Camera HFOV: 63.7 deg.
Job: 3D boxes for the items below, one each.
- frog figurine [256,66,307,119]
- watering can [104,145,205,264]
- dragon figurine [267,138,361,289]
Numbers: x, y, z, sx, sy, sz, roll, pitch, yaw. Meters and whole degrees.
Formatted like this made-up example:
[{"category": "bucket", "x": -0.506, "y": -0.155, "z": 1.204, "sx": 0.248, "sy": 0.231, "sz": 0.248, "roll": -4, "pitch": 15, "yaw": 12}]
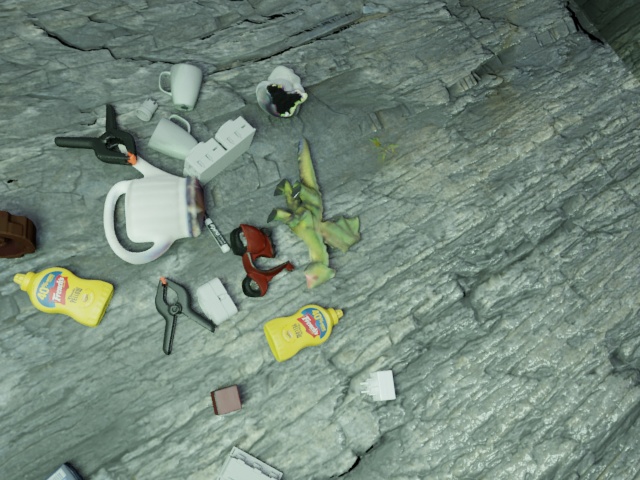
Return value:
[{"category": "frog figurine", "x": -0.111, "y": -0.413, "z": 1.428, "sx": 0.137, "sy": 0.120, "sz": 0.163, "roll": -7, "pitch": 37, "yaw": -12}, {"category": "watering can", "x": -0.386, "y": -0.111, "z": 1.206, "sx": 0.224, "sy": 0.102, "sz": 0.354, "roll": -4, "pitch": 65, "yaw": -9}, {"category": "dragon figurine", "x": 0.004, "y": -0.067, "z": 1.337, "sx": 0.240, "sy": 0.120, "sz": 0.420, "roll": 32, "pitch": 52, "yaw": -24}]
